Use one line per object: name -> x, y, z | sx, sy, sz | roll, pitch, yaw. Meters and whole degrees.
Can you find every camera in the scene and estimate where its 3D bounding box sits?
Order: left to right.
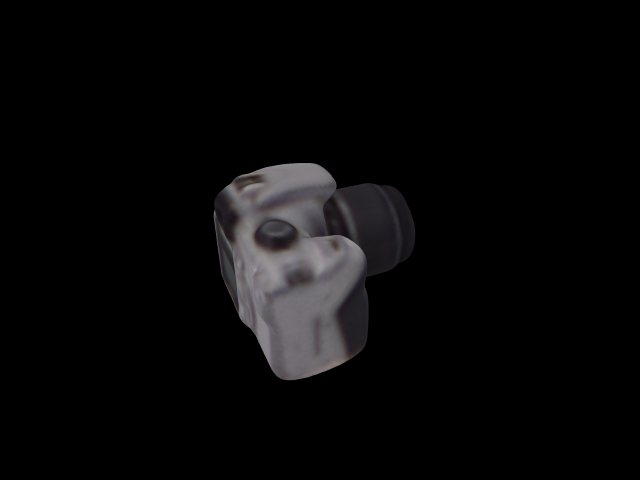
camera -> 0.004, 0.001, 0.400 | 0.137, 0.101, 0.142 | -14, 36, -20
